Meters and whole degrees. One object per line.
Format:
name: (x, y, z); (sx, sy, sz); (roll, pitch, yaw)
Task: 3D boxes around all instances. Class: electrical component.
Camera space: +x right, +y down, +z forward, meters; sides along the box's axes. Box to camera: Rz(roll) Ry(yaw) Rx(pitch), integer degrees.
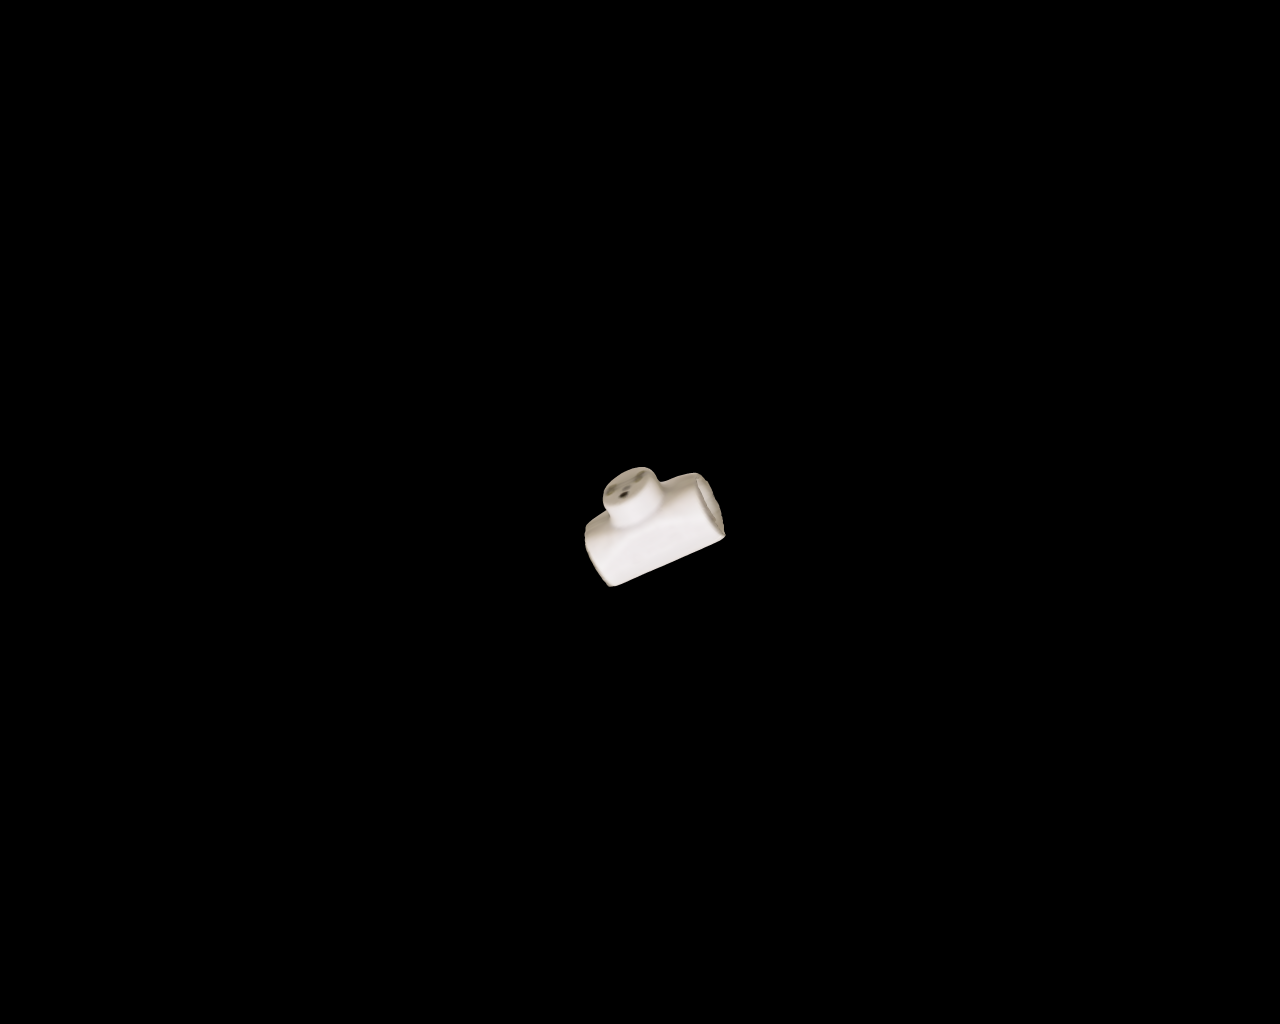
electrical component: (0.001, -0.003, 0.650); (0.077, 0.079, 0.044); (-25, 27, 14)
